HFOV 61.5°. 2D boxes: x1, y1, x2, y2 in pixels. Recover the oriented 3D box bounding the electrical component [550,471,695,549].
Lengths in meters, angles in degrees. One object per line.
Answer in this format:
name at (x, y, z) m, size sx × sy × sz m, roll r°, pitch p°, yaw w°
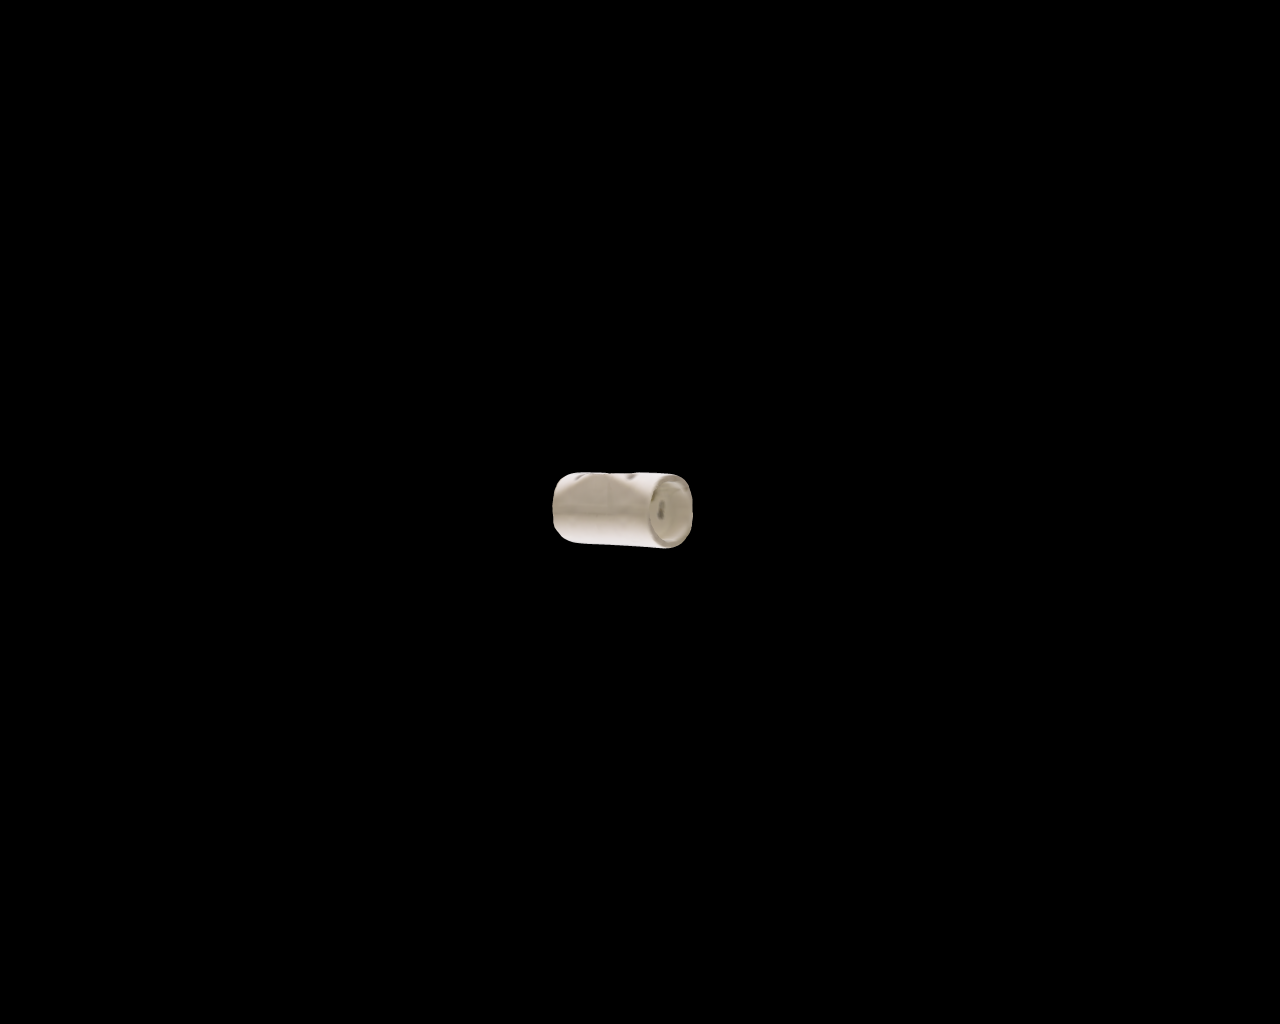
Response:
electrical component at (0.001, -0.003, 0.650) m, size 0.077 × 0.044 × 0.079 m, roll 2°, pitch 3°, yaw 40°
